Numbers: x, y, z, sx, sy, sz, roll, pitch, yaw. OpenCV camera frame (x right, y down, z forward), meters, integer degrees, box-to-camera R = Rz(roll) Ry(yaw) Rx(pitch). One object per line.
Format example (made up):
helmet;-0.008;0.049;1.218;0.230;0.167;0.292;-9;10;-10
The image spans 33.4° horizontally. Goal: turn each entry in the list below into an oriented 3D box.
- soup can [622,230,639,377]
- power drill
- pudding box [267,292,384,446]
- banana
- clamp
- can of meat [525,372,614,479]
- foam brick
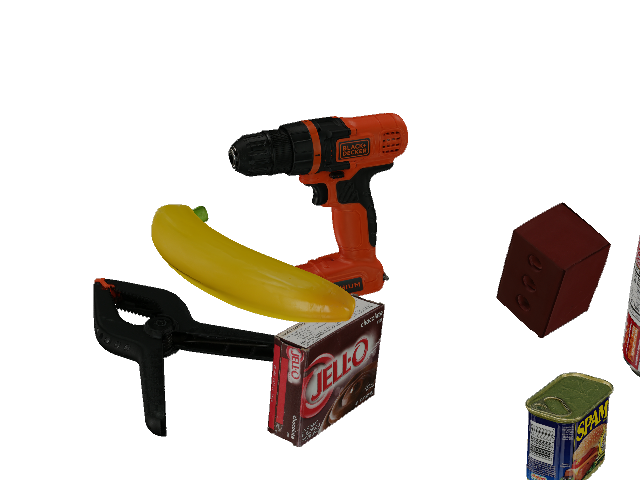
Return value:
soup can;0.198;0.021;0.557;0.068;0.102;0.068;1;25;-1
power drill;-0.001;-0.030;1.057;0.184;0.188;0.057;-10;27;-21
pudding box;0.005;0.103;0.875;0.039;0.090;0.113;20;28;29
banana;-0.059;0.010;0.691;0.069;0.037;0.198;-16;30;-30
clamp;-0.140;0.091;1.015;0.164;0.036;0.210;-21;41;-33
can of meat;0.243;0.189;1.047;0.058;0.084;0.101;13;23;37
foam brick;0.174;0.023;0.801;0.051;0.078;0.053;-25;51;-26
